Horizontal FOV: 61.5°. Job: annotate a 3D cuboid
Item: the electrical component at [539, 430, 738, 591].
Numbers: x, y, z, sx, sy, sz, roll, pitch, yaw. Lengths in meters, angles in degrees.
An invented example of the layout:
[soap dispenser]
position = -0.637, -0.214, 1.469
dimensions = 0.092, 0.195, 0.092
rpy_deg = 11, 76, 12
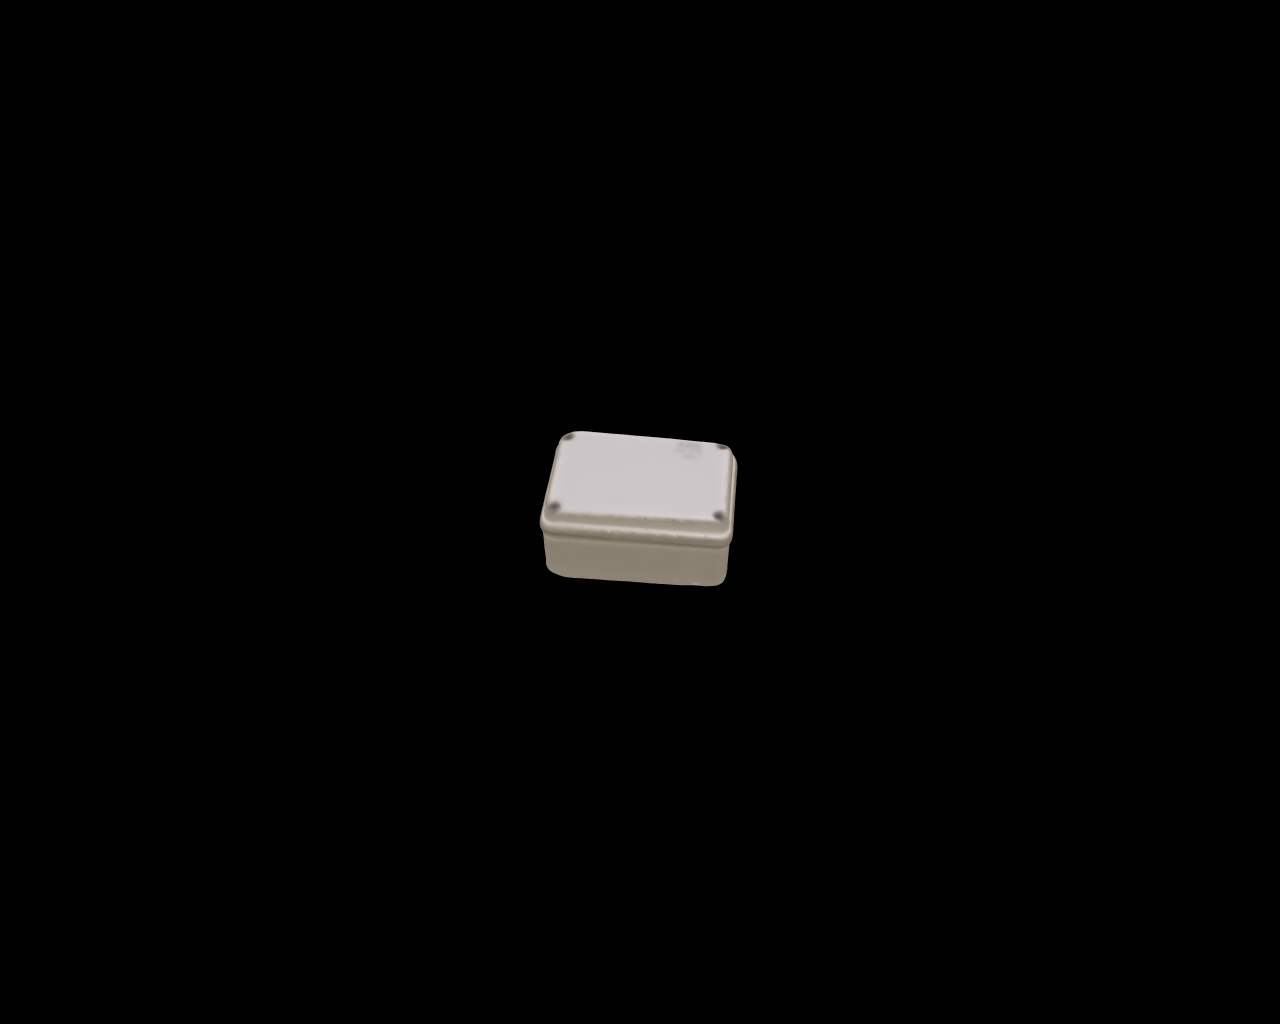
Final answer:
[electrical component]
position = 0.001, -0.003, 0.650
dimensions = 0.113, 0.078, 0.057
rpy_deg = 4, -43, 4
